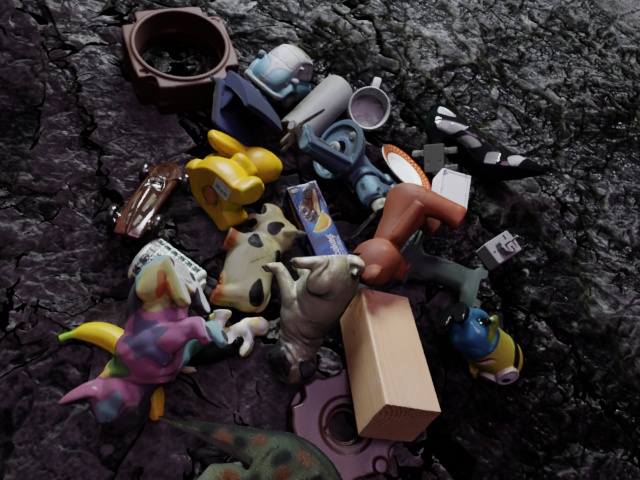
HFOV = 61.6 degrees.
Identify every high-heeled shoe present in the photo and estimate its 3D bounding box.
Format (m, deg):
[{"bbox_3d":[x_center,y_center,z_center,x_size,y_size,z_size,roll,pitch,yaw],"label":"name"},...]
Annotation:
[{"bbox_3d":[0.341,-0.207,1.122,0.249,0.086,0.145,8,76,7],"label":"high-heeled shoe"}]

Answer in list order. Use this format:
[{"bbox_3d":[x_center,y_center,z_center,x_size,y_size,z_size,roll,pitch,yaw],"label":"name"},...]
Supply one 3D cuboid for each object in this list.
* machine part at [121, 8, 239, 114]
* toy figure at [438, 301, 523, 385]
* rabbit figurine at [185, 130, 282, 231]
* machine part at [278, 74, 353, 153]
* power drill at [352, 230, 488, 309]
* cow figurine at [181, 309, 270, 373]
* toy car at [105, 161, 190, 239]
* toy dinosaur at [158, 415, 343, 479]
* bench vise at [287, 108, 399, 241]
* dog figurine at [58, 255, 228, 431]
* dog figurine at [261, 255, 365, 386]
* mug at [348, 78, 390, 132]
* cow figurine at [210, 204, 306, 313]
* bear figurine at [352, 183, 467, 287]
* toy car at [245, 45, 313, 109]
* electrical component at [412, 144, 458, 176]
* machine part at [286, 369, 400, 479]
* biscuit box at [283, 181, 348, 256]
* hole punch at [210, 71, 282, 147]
[{"bbox_3d":[-0.273,-0.355,1.052,0.201,0.087,0.201,-14,70,-21],"label":"machine part"},{"bbox_3d":[0.275,0.170,0.898,0.180,0.082,0.089,47,70,-20],"label":"toy figure"},{"bbox_3d":[-0.147,-0.117,0.965,0.162,0.121,0.173,39,47,17],"label":"rabbit figurine"},{"bbox_3d":[-0.007,-0.252,1.072,0.079,0.079,0.243,36,60,5],"label":"machine part"},{"bbox_3d":[0.184,0.073,0.963,0.207,0.086,0.232,23,58,7],"label":"power drill"},{"bbox_3d":[-0.163,0.157,0.829,0.167,0.068,0.098,4,69,-7],"label":"cow figurine"},{"bbox_3d":[-0.280,-0.072,0.891,0.089,0.053,0.202,16,36,-2],"label":"toy car"},{"bbox_3d":[-0.028,0.341,0.712,0.192,0.131,0.405,-40,85,-9],"label":"toy dinosaur"},{"bbox_3d":[0.037,-0.141,0.977,0.240,0.129,0.224,24,44,-43],"label":"bench vise"},{"bbox_3d":[-0.254,0.147,0.741,0.219,0.108,0.191,-31,79,-4],"label":"dog figurine"},{"bbox_3d":[-0.001,0.122,0.816,0.121,0.172,0.190,2,79,-42],"label":"dog figurine"},{"bbox_3d":[0.094,-0.267,1.079,0.081,0.107,0.109,11,91,-5],"label":"mug"},{"bbox_3d":[-0.101,0.027,0.899,0.127,0.085,0.195,19,66,-16],"label":"cow figurine"},{"bbox_3d":[0.133,0.008,0.879,0.132,0.120,0.196,29,71,-12],"label":"bear figurine"},{"bbox_3d":[-0.062,-0.327,1.056,0.109,0.103,0.161,44,27,12],"label":"toy car"},{"bbox_3d":[0.235,-0.164,1.101,0.094,0.021,0.063,0,91,23],"label":"electrical component"},{"bbox_3d":[0.035,0.286,0.824,0.179,0.056,0.179,6,62,-11],"label":"machine part"},{"bbox_3d":[-0.002,-0.003,0.956,0.059,0.062,0.203,-17,69,-20],"label":"biscuit box"},{"bbox_3d":[-0.133,-0.247,0.996,0.142,0.092,0.116,28,52,-51],"label":"hole punch"}]
